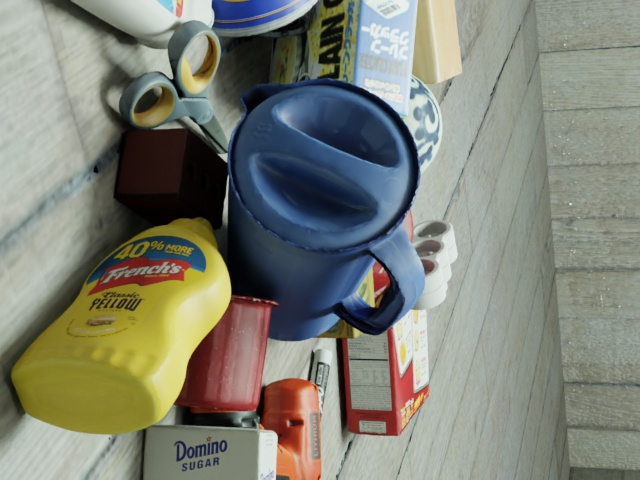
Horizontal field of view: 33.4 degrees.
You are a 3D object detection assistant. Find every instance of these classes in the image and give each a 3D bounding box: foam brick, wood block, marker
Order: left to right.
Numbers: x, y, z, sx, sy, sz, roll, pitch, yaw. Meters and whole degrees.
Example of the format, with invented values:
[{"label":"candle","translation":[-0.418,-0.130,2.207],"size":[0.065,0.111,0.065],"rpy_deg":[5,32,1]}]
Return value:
[{"label":"foam brick","translation":[-0.105,-0.042,0.771],"size":[0.078,0.051,0.053],"rpy_deg":[41,52,-66]},{"label":"marker","translation":[-0.005,0.171,1.104],"size":[0.020,0.020,0.121],"rpy_deg":[59,35,-55]},{"label":"wood block","translation":[0.081,-0.263,1.085],"size":[0.090,0.090,0.206],"rpy_deg":[-33,118,-63]}]

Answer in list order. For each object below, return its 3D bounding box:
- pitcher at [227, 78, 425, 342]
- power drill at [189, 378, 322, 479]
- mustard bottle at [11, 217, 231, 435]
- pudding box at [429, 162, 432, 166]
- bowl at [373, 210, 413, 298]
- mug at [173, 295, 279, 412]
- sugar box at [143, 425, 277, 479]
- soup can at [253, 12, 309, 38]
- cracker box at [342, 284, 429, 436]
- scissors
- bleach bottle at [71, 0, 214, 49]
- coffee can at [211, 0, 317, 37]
[{"label":"pitcher","translation":[-0.005,0.001,0.821],"size":[0.243,0.145,0.149],"rpy_deg":[107,-12,-65]},{"label":"power drill","translation":[-0.055,0.155,0.907],"size":[0.187,0.057,0.184],"rpy_deg":[19,70,-68]},{"label":"mustard bottle","translation":[-0.110,0.041,0.684],"size":[0.191,0.096,0.058],"rpy_deg":[-62,145,-54]},{"label":"pudding box","translation":[0.075,-0.105,1.126],"size":[0.090,0.039,0.113],"rpy_deg":[58,16,2]},{"label":"bowl","translation":[0.047,-0.016,1.107],"size":[0.161,0.055,0.162],"rpy_deg":[11,74,-43]},{"label":"mug","translation":[-0.089,0.079,0.775],"size":[0.117,0.093,0.081],"rpy_deg":[13,81,-44]},{"label":"sugar box","translation":[-0.082,0.223,0.767],"size":[0.048,0.093,0.176],"rpy_deg":[34,58,-69]},{"label":"soup can","translation":[-0.042,-0.237,0.937],"size":[0.068,0.069,0.102],"rpy_deg":[25,65,-69]},{"label":"cracker box","translation":[0.077,0.106,1.267],"size":[0.164,0.072,0.214],"rpy_deg":[-25,112,-70]},{"label":"scissors","translation":[-0.106,-0.091,0.808],"size":[0.096,0.016,0.202],"rpy_deg":[-40,163,-20]},{"label":"bleach bottle","translation":[-0.129,-0.193,0.696],"size":[0.250,0.068,0.102],"rpy_deg":[23,68,-72]},{"label":"coffee can","translation":[-0.064,-0.242,0.818],"size":[0.102,0.103,0.140],"rpy_deg":[-69,151,-47]}]
